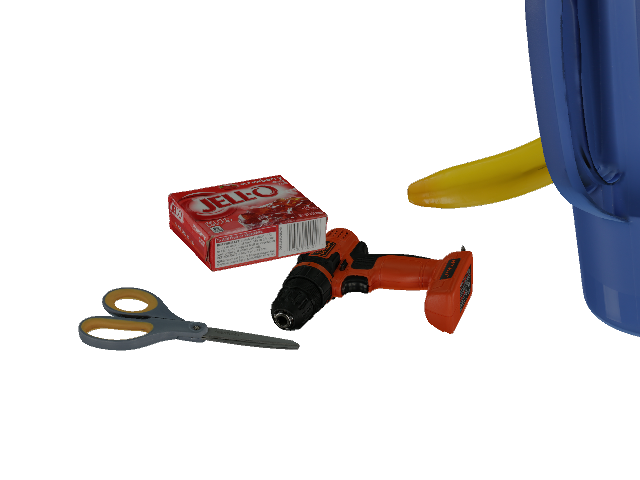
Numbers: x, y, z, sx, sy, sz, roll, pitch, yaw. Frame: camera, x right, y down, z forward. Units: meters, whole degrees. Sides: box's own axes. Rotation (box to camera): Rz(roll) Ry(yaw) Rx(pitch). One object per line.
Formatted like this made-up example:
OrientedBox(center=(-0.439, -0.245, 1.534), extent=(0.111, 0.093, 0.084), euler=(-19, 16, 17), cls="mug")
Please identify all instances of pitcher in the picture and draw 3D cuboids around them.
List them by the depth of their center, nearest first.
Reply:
OrientedBox(center=(0.182, -0.069, 0.565), extent=(0.149, 0.243, 0.145), euler=(-7, 22, 6), cls="pitcher")

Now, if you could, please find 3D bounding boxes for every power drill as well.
OrientedBox(center=(0.057, 0.048, 1.125), extent=(0.188, 0.057, 0.184), euler=(9, 31, 20), cls="power drill")

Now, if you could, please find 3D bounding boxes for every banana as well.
OrientedBox(center=(0.161, -0.064, 0.828), extent=(0.197, 0.037, 0.070), euler=(-28, 26, -24), cls="banana")

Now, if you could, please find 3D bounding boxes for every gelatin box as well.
OrientedBox(center=(-0.050, -0.014, 0.730), extent=(0.089, 0.030, 0.073), euler=(-11, 30, -26), cls="gelatin box")

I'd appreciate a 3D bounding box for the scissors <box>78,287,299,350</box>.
OrientedBox(center=(-0.125, 0.075, 1.008), extent=(0.201, 0.016, 0.096), euler=(-1, 33, -8), cls="scissors")
